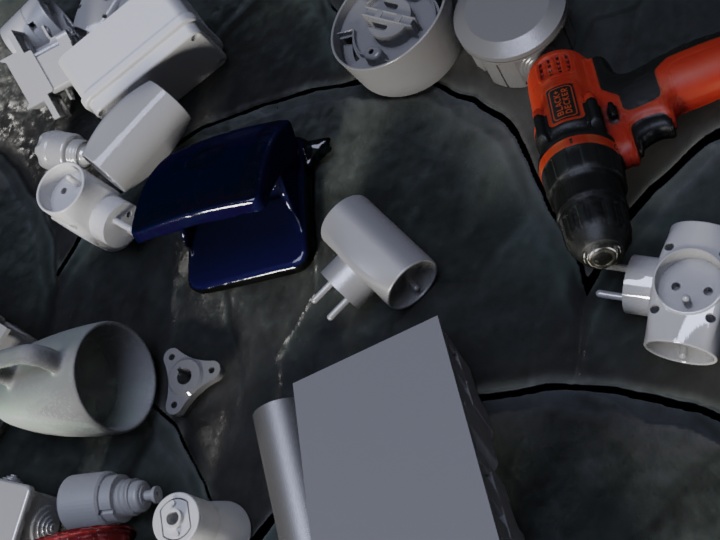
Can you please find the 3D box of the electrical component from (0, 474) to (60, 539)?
[{"bbox_3d":[-0.270,0.196,0.778,0.100,0.048,0.099,5,71,26],"label":"electrical component"}]

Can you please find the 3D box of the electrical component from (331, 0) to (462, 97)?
[{"bbox_3d":[0.027,-0.179,0.795,0.099,0.064,0.099,-9,65,21],"label":"electrical component"}]

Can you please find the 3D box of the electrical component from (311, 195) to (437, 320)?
[{"bbox_3d":[0.000,0.000,0.743,0.079,0.043,0.077,-46,58,1],"label":"electrical component"}]

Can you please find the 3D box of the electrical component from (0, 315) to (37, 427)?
[{"bbox_3d":[-0.338,0.113,0.838,0.105,0.060,0.186,26,81,31],"label":"electrical component"}]

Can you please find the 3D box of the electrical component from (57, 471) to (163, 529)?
[{"bbox_3d":[-0.175,0.161,0.756,0.078,0.040,0.040,-10,65,20],"label":"electrical component"}]

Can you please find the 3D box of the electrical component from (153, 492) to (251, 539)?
[{"bbox_3d":[-0.106,0.168,0.706,0.044,0.065,0.044,-9,65,21],"label":"electrical component"}]

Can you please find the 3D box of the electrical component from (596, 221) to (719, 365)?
[{"bbox_3d":[0.184,0.011,0.653,0.079,0.044,0.077,9,73,27],"label":"electrical component"}]

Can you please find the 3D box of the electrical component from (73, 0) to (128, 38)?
[{"bbox_3d":[-0.197,-0.224,0.928,0.079,0.043,0.077,25,81,31],"label":"electrical component"}]

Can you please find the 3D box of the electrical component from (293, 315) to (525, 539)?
[{"bbox_3d":[0.028,0.130,0.635,0.105,0.060,0.186,-26,39,12],"label":"electrical component"}]

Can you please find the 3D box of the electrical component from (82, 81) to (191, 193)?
[{"bbox_3d":[-0.168,-0.096,0.840,0.043,0.079,0.077,38,81,17],"label":"electrical component"}]

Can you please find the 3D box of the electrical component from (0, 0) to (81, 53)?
[{"bbox_3d":[-0.285,-0.210,0.957,0.047,0.055,0.055,-37,58,10],"label":"electrical component"}]

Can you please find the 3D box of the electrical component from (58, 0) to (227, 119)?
[{"bbox_3d":[-0.174,-0.169,0.870,0.113,0.078,0.057,-38,76,6],"label":"electrical component"}]

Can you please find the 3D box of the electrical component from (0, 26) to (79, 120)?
[{"bbox_3d":[-0.261,-0.171,0.914,0.064,0.042,0.081,-27,99,4],"label":"electrical component"}]

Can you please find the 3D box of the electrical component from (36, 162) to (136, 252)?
[{"bbox_3d":[-0.197,-0.041,0.830,0.079,0.077,0.044,26,81,30],"label":"electrical component"}]

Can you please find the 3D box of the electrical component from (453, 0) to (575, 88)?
[{"bbox_3d":[0.111,-0.174,0.762,0.080,0.051,0.080,-9,65,21],"label":"electrical component"}]

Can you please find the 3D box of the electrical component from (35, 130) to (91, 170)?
[{"bbox_3d":[-0.239,-0.097,0.899,0.061,0.035,0.035,10,73,25],"label":"electrical component"}]
